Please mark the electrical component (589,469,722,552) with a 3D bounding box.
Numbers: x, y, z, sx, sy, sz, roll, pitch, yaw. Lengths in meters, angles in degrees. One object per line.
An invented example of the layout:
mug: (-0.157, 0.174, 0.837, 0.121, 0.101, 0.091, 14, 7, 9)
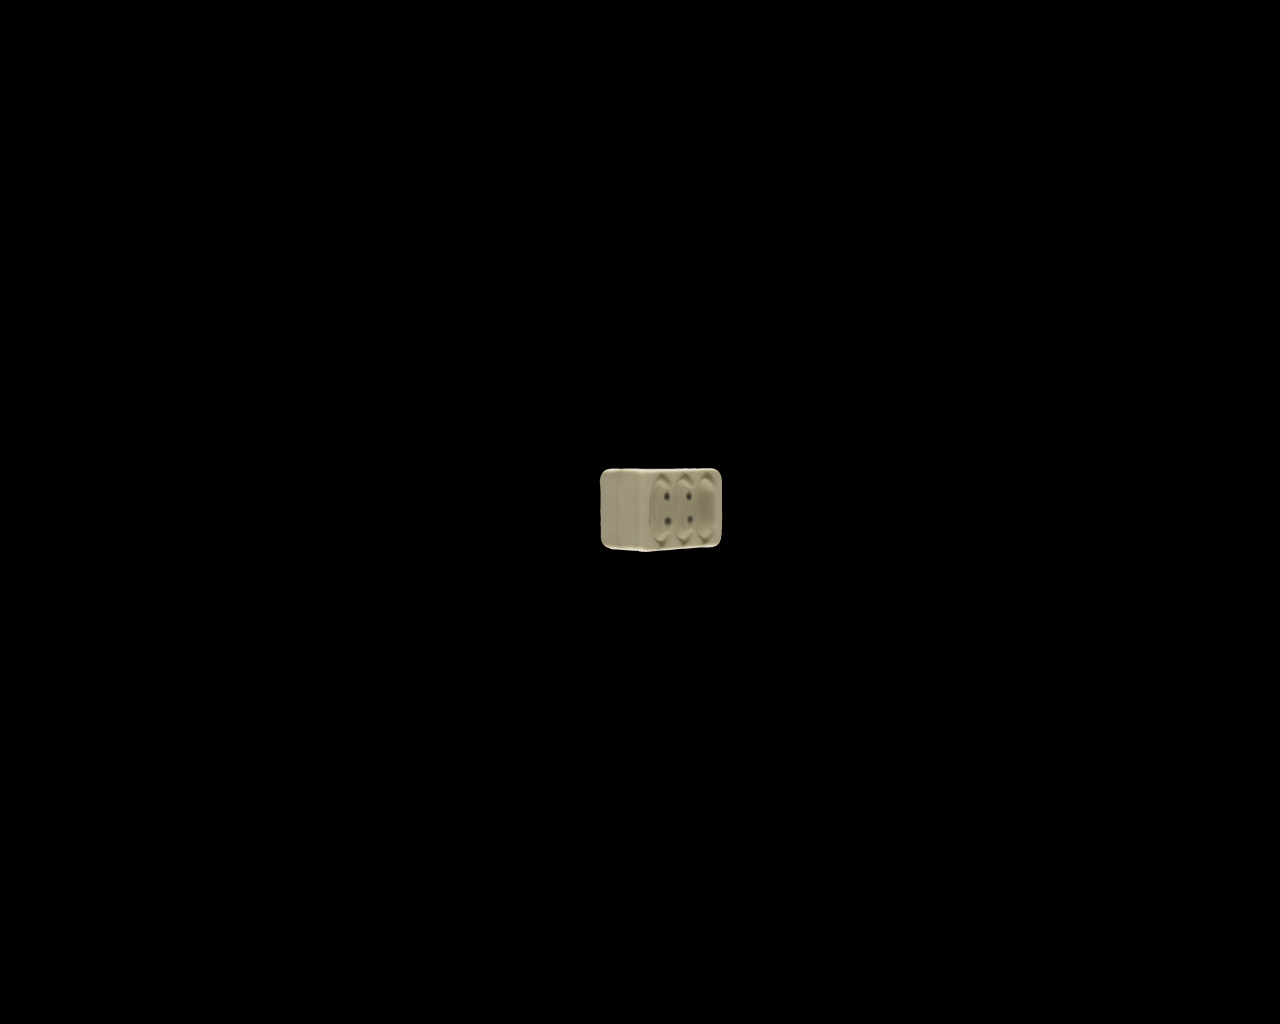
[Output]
electrical component: (0.001, -0.003, 0.650, 0.066, 0.047, 0.076, -2, 3, -40)
